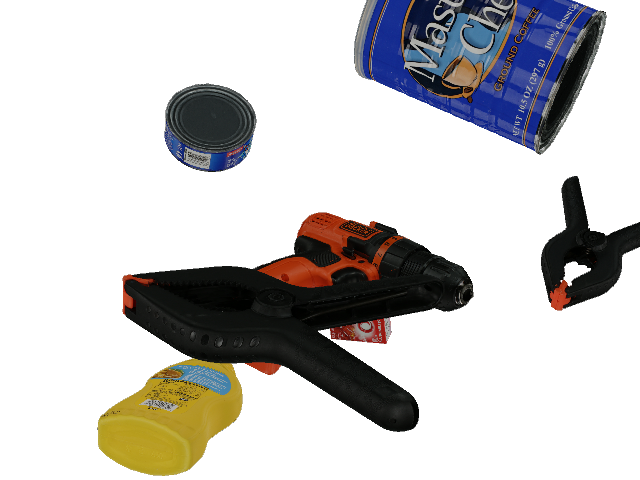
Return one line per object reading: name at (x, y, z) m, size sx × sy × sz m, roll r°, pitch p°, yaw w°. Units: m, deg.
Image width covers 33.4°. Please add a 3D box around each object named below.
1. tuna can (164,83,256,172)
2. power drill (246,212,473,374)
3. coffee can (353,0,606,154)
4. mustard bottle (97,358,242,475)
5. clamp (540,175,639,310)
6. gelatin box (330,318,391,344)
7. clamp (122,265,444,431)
tuna can at (-0.106, -0.107, 1.018) m, size 0.086 × 0.086 × 0.034 m, roll 0°, pitch -36°, yaw -12°
power drill at (0.005, 0.042, 0.869) m, size 0.187 × 0.057 × 0.185 m, roll -24°, pitch 30°, yaw -38°
coffee can at (0.108, -0.133, 0.730) m, size 0.140 × 0.103 × 0.102 m, roll 26°, pitch 8°, yaw 17°
mustard bottle at (-0.130, 0.159, 1.037) m, size 0.096 × 0.058 × 0.191 m, roll 8°, pitch 18°, yaw 17°
clamp at (0.269, 0.000, 1.091) m, size 0.120 × 0.039 × 0.171 m, roll 29°, pitch 52°, yaw 32°
gelatin box at (0.046, 0.082, 1.318) m, size 0.073 × 0.089 × 0.030 m, roll 3°, pitch 29°, yaw 19°
clamp at (-0.022, 0.048, 0.682) m, size 0.210 × 0.036 × 0.164 m, roll 12°, pitch 26°, yaw 15°
